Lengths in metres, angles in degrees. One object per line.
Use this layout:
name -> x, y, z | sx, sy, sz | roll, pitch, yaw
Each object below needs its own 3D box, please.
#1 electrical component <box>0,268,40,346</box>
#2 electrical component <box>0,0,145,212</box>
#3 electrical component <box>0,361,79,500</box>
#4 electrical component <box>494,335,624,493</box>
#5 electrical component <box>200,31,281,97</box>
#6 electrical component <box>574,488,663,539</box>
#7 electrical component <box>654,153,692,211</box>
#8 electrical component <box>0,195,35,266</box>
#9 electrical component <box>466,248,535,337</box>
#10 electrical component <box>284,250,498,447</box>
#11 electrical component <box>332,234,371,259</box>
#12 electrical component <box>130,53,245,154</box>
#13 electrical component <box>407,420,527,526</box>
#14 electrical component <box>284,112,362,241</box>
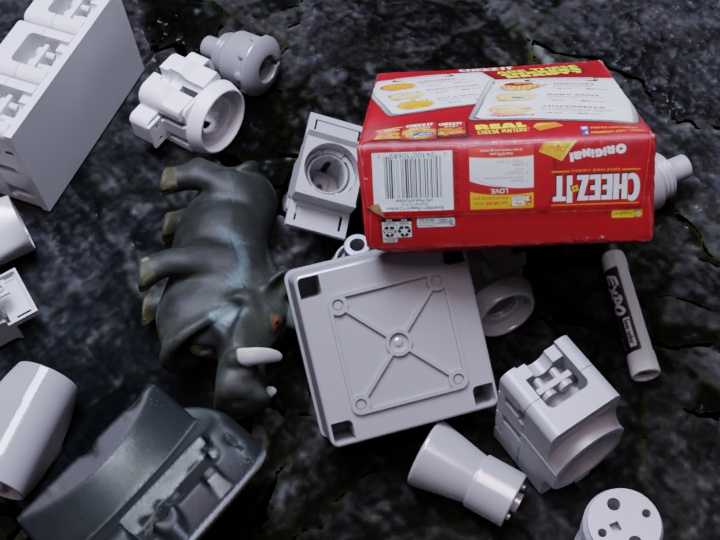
electrical component -> -0.264, 0.027, 0.722 | 0.081, 0.063, 0.042 | -30, 62, -14
electrical component -> -0.233, -0.134, 0.803 | 0.062, 0.089, 0.150 | 18, 61, 14
electrical component -> -0.232, 0.098, 0.687 | 0.079, 0.044, 0.077 | 14, 60, 13
electrical component -> 0.118, 0.091, 0.639 | 0.050, 0.089, 0.055 | -31, 61, -14
electrical component -> -0.096, -0.166, 0.840 | 0.062, 0.048, 0.048 | 24, 63, 25
electrical component -> 0.148, 0.154, 0.618 | 0.045, 0.055, 0.045 | -2, 58, 3
electrical component -> 0.202, -0.062, 0.754 | 0.062, 0.043, 0.043 | -21, 59, -11
electrical component -> -0.273, -0.020, 0.744 | 0.077, 0.079, 0.044 | -27, 88, -12
electrical component -> 0.085, 0.011, 0.717 | 0.066, 0.048, 0.055 | -22, 52, -9
electrical component -> 0.019, 0.042, 0.664 | 0.109, 0.056, 0.108 | -14, 94, -8
electrical component -> 0.000, 0.000, 0.719 | 0.048, 0.062, 0.048 | -2, 58, 3
electrical component -> -0.125, -0.122, 0.807 | 0.057, 0.058, 0.078 | 27, 64, 22
electrical component -> 0.067, 0.125, 0.651 | 0.065, 0.044, 0.044 | 27, 64, 14
electrical component -> -0.025, -0.060, 0.734 | 0.042, 0.064, 0.081 | 16, 75, -11
